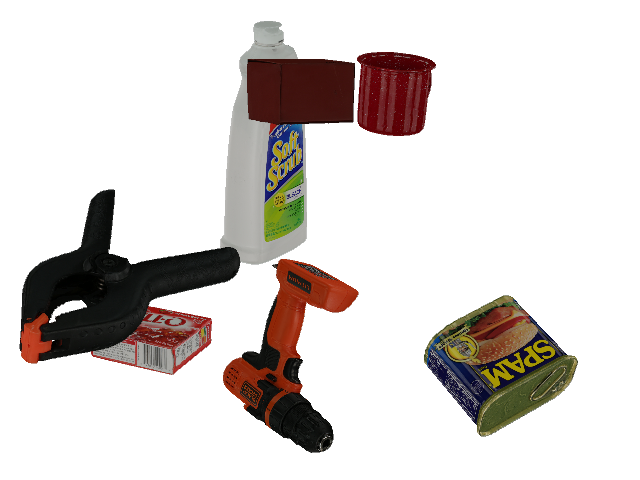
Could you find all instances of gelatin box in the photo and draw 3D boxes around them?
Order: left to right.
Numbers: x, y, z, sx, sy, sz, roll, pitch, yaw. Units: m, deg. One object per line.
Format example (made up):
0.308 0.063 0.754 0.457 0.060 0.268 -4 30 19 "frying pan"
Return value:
-0.155 0.088 0.979 0.089 0.030 0.073 10 21 21 "gelatin box"

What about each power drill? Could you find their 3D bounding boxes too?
-0.026 0.128 1.222 0.057 0.188 0.185 15 10 -46 "power drill"

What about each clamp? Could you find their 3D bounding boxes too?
-0.147 0.020 0.713 0.120 0.039 0.171 25 33 25 "clamp"

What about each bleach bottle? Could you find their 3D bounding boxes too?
-0.061 -0.107 1.146 0.068 0.251 0.102 21 32 36 "bleach bottle"

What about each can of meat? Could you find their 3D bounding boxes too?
0.151 0.104 0.908 0.102 0.057 0.084 -24 53 -21 "can of meat"

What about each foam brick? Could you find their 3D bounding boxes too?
-0.016 -0.126 0.899 0.078 0.051 0.053 -6 15 -34 "foam brick"

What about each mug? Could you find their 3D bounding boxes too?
0.094 -0.177 1.276 0.093 0.081 0.117 20 28 34 "mug"
